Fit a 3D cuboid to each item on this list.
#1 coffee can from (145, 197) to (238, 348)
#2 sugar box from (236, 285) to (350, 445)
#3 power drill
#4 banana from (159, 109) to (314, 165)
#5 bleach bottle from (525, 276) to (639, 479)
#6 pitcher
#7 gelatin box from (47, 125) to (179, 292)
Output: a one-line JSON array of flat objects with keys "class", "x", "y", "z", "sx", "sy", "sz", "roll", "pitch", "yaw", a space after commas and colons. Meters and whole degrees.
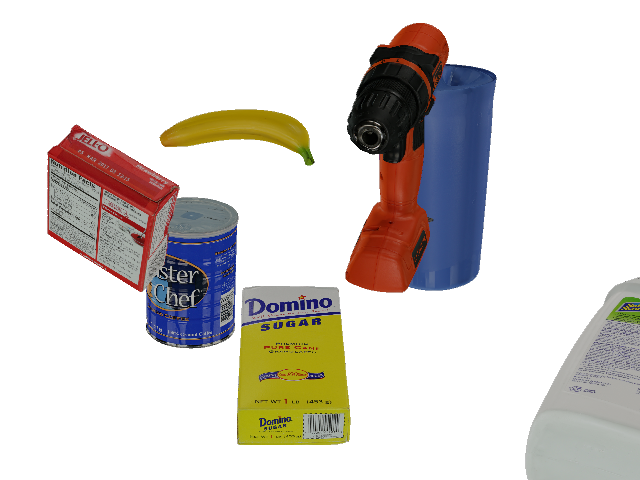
[{"class": "coffee can", "x": -0.145, "y": 0.035, "z": 1.195, "sx": 0.103, "sy": 0.140, "sz": 0.103, "roll": 3, "pitch": 24, "yaw": -1}, {"class": "sugar box", "x": -0.025, "y": 0.104, "z": 0.933, "sx": 0.093, "sy": 0.048, "sz": 0.176, "roll": 1, "pitch": 34, "yaw": -4}, {"class": "power drill", "x": 0.056, "y": -0.056, "z": 0.822, "sx": 0.057, "sy": 0.188, "sz": 0.184, "roll": 13, "pitch": 33, "yaw": 13}, {"class": "banana", "x": -0.095, "y": -0.133, "z": 1.299, "sx": 0.198, "sy": 0.037, "sz": 0.069, "roll": 7, "pitch": 40, "yaw": 15}, {"class": "bleach bottle", "x": 0.213, "y": 0.082, "z": 0.678, "sx": 0.103, "sy": 0.068, "sz": 0.250, "roll": 16, "pitch": 28, "yaw": 23}, {"class": "pitcher", "x": 0.134, "y": -0.076, "z": 1.207, "sx": 0.149, "sy": 0.243, "sz": 0.145, "roll": -5, "pitch": 22, "yaw": -9}, {"class": "gelatin box", "x": -0.127, "y": -0.018, "z": 0.643, "sx": 0.073, "sy": 0.030, "sz": 0.089, "roll": 30, "pitch": -36, "yaw": 7}]
